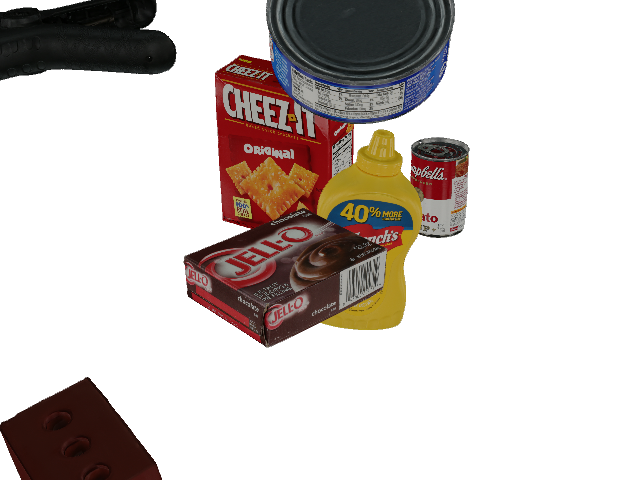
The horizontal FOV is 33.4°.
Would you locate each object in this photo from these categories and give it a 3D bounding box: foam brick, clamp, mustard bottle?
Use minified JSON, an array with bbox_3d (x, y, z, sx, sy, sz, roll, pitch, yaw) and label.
[{"bbox_3d":[-0.115,0.118,0.528,0.052,0.051,0.078,-27,42,-24],"label":"foam brick"},{"bbox_3d":[-0.172,-0.124,0.649,0.171,0.039,0.120,-2,22,-4],"label":"clamp"},{"bbox_3d":[0.043,-0.011,0.982,0.096,0.192,0.058,7,27,-4],"label":"mustard bottle"}]

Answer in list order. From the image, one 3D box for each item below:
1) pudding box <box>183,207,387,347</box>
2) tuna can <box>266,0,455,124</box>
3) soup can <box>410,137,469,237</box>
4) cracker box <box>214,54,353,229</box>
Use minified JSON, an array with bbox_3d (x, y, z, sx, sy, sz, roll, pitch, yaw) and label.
[{"bbox_3d":[-0.024,0.022,0.739,0.113,0.039,0.090,-22,35,-37],"label":"pudding box"},{"bbox_3d":[0.018,-0.097,0.496,0.086,0.086,0.034,0,-30,1],"label":"tuna can"},{"bbox_3d":[0.139,-0.063,1.263,0.068,0.102,0.068,0,27,0],"label":"soup can"},{"bbox_3d":[-0.045,-0.107,1.332,0.164,0.214,0.072,17,37,24],"label":"cracker box"}]
